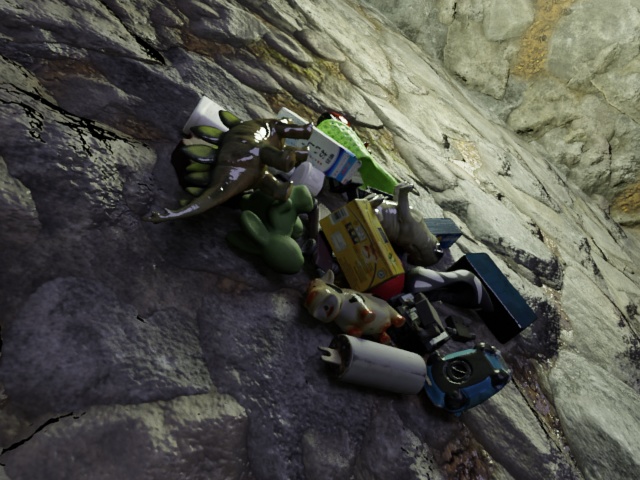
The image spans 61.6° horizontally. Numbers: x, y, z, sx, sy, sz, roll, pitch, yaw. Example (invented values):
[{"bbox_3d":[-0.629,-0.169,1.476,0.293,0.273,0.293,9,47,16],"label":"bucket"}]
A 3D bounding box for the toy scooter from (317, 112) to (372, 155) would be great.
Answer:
[{"bbox_3d":[0.076,-0.276,1.482,0.135,0.075,0.184,-4,56,-47],"label":"toy scooter"}]

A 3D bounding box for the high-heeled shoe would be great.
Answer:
[{"bbox_3d":[0.301,0.131,1.230,0.249,0.086,0.145,31,37,-6],"label":"high-heeled shoe"}]

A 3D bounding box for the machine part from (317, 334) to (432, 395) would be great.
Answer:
[{"bbox_3d":[0.098,0.216,0.927,0.243,0.079,0.079,19,39,-29],"label":"machine part"}]

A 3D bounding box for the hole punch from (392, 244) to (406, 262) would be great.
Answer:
[{"bbox_3d":[0.176,-0.018,1.271,0.142,0.092,0.116,33,30,-5],"label":"hole punch"}]

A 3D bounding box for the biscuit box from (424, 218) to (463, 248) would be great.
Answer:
[{"bbox_3d":[0.293,-0.016,1.407,0.202,0.059,0.063,-3,51,-46],"label":"biscuit box"}]

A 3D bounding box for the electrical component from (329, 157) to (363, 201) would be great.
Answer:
[{"bbox_3d":[0.062,-0.139,1.305,0.047,0.075,0.119,3,76,-47],"label":"electrical component"}]

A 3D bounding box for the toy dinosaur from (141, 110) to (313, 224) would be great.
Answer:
[{"bbox_3d":[-0.138,-0.139,0.951,0.199,0.105,0.471,14,33,7],"label":"toy dinosaur"}]

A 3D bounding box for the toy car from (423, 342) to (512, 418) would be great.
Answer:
[{"bbox_3d":[0.274,0.267,1.012,0.109,0.162,0.102,-112,-177,-45],"label":"toy car"}]

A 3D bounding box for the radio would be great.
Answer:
[{"bbox_3d":[0.438,0.138,1.362,0.131,0.073,0.230,-6,57,-49],"label":"radio"}]

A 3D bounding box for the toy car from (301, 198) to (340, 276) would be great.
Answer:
[{"bbox_3d":[-0.002,-0.003,1.105,0.089,0.053,0.202,46,28,-32],"label":"toy car"}]

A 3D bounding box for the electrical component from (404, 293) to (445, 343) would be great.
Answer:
[{"bbox_3d":[0.201,0.149,1.038,0.078,0.045,0.102,45,22,-53],"label":"electrical component"}]

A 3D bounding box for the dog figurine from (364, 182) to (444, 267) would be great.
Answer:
[{"bbox_3d":[0.160,-0.011,1.156,0.121,0.172,0.190,-56,126,-74],"label":"dog figurine"}]

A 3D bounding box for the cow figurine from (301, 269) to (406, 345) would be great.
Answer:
[{"bbox_3d":[0.051,0.120,0.977,0.194,0.085,0.127,17,21,-44],"label":"cow figurine"}]

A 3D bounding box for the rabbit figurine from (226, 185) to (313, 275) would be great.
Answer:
[{"bbox_3d":[-0.082,-0.017,0.983,0.159,0.121,0.170,10,46,-29],"label":"rabbit figurine"}]

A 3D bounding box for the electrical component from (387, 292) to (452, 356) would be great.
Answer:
[{"bbox_3d":[0.190,0.170,1.090,0.115,0.058,0.134,-7,55,-51],"label":"electrical component"}]

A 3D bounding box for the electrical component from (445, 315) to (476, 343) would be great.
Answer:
[{"bbox_3d":[0.310,0.197,1.209,0.094,0.021,0.063,16,40,-31],"label":"electrical component"}]

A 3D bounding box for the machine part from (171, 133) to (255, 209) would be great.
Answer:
[{"bbox_3d":[-0.203,-0.139,1.062,0.179,0.056,0.179,27,36,-22],"label":"machine part"}]

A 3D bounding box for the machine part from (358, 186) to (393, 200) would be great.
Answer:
[{"bbox_3d":[0.134,-0.101,1.295,0.084,0.039,0.139,32,20,20],"label":"machine part"}]

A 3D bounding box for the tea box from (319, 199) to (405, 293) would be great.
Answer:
[{"bbox_3d":[0.082,0.013,1.068,0.068,0.098,0.169,-8,71,-63],"label":"tea box"}]
